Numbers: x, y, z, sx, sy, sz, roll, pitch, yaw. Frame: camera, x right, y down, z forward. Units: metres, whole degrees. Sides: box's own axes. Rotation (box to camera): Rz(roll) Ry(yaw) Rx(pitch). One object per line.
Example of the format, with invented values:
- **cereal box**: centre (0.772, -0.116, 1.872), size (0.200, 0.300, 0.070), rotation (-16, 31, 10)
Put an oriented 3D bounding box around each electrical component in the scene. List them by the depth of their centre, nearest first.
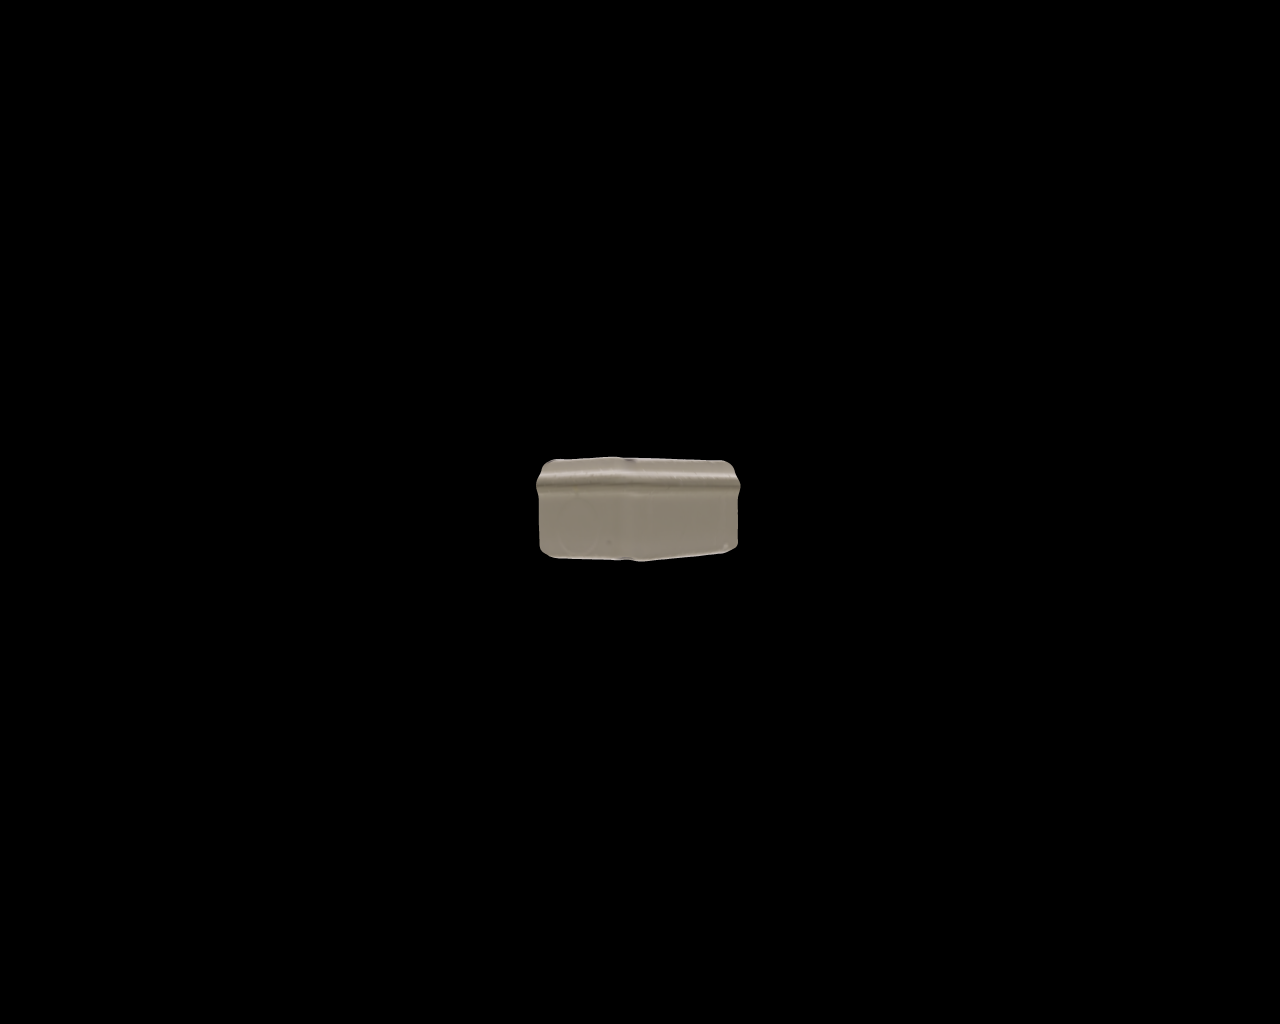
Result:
- **electrical component**: centre (0.001, -0.003, 0.650), size (0.078, 0.057, 0.113), rotation (0, 0, 39)
